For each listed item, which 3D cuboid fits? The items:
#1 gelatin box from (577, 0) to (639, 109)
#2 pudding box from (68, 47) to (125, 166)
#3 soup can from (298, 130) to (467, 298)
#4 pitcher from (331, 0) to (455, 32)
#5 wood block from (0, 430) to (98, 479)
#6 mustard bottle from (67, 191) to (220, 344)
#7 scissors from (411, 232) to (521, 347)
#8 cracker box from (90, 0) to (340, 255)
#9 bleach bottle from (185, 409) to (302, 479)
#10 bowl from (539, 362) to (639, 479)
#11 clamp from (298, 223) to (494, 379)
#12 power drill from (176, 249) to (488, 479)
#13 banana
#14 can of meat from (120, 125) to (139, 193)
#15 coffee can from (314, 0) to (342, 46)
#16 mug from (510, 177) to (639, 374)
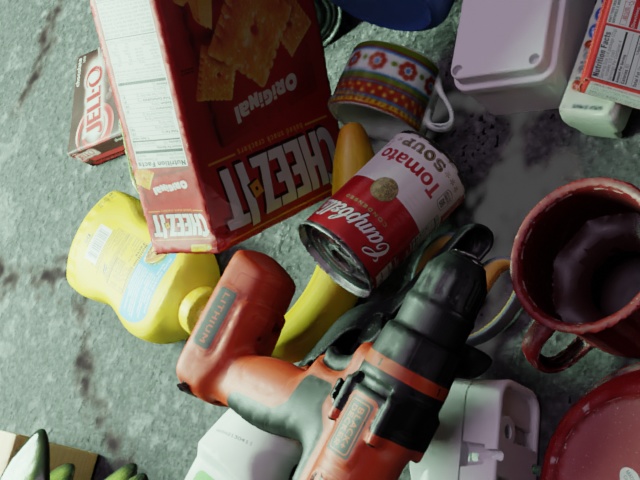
[{"bbox_3d":[0.213,-0.117,0.662,0.089,0.030,0.073,17,80,9],"label":"gelatin box"},{"bbox_3d":[-0.197,-0.136,1.030,0.090,0.039,0.113,-16,61,34],"label":"pudding box"},{"bbox_3d":[0.044,-0.019,0.736,0.102,0.068,0.069,-44,44,-17],"label":"soup can"},{"bbox_3d":[0.080,-0.283,0.806,0.145,0.149,0.243,15,78,31],"label":"pitcher"},{"bbox_3d":[-0.270,0.262,0.873,0.090,0.090,0.206,2,72,40],"label":"wood block"},{"bbox_3d":[-0.136,0.032,0.888,0.192,0.058,0.096,29,91,44],"label":"mustard bottle"},{"bbox_3d":[0.059,0.074,0.739,0.202,0.016,0.096,-44,48,15],"label":"scissors"},{"bbox_3d":[-0.065,-0.115,0.764,0.072,0.163,0.214,0,109,39],"label":"cracker box"},{"bbox_3d":[-0.066,0.221,0.744,0.103,0.068,0.251,15,76,31],"label":"bleach bottle"},{"bbox_3d":[0.182,0.136,0.583,0.162,0.055,0.162,-18,60,33],"label":"bowl"},{"bbox_3d":[0.049,0.070,0.697,0.172,0.039,0.120,-40,22,28],"label":"clamp"},{"bbox_3d":[0.001,0.069,0.659,0.188,0.057,0.184,26,86,48],"label":"power drill"},{"bbox_3d":[0.006,0.013,0.775,0.037,0.069,0.197,8,68,56],"label":"banana"},{"bbox_3d":[-0.121,-0.089,0.935,0.084,0.057,0.102,-33,53,21],"label":"can of meat"},{"bbox_3d":[-0.042,-0.236,0.904,0.103,0.102,0.140,-27,55,27],"label":"coffee can"},{"bbox_3d":[0.164,0.031,0.626,0.117,0.081,0.093,-55,47,5],"label":"mug"}]
